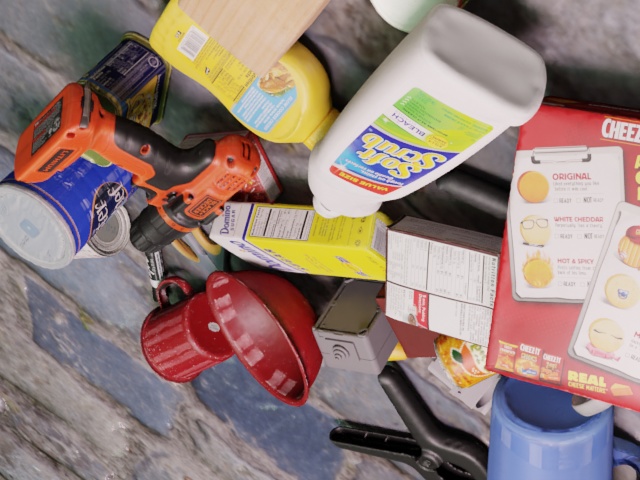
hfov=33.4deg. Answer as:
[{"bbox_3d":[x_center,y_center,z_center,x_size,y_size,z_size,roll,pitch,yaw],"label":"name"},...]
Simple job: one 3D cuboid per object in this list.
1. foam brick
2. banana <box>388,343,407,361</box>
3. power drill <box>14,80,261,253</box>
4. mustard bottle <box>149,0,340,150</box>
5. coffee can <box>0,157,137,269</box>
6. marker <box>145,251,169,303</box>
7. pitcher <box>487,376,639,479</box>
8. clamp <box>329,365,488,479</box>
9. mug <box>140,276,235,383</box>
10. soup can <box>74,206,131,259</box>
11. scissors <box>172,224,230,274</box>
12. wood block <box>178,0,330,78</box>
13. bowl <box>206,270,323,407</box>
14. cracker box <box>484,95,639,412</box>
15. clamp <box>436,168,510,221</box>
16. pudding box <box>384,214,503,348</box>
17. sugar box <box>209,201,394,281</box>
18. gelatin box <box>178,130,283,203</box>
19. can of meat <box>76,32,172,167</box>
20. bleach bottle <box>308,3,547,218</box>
[{"bbox_3d":[0.098,0.066,1.009,0.053,0.051,0.078,-5,126,37],"label":"foam brick"},{"bbox_3d":[0.007,0.115,1.138,0.069,0.037,0.198,35,147,-30],"label":"banana"},{"bbox_3d":[-0.174,-0.059,0.964,0.187,0.057,0.185,20,139,-35],"label":"power drill"},{"bbox_3d":[-0.049,-0.139,0.905,0.191,0.058,0.096,41,136,-5],"label":"mustard bottle"},{"bbox_3d":[-0.249,-0.054,1.069,0.103,0.140,0.103,20,138,19],"label":"coffee can"},{"bbox_3d":[-0.185,0.027,1.199,0.020,0.020,0.121,19,138,20],"label":"marker"},{"bbox_3d":[0.232,0.231,1.029,0.145,0.149,0.243,26,139,36],"label":"pitcher"},{"bbox_3d":[0.121,0.222,1.157,0.210,0.036,0.165,27,139,7],"label":"clamp"},{"bbox_3d":[-0.145,0.094,1.190,0.082,0.093,0.117,-27,85,43],"label":"mug"},{"bbox_3d":[-0.268,-0.012,1.181,0.102,0.068,0.068,-4,126,38],"label":"soup can"},{"bbox_3d":[-0.094,0.037,1.143,0.201,0.016,0.096,47,144,-12],"label":"scissors"},{"bbox_3d":[-0.010,-0.224,0.768,0.090,0.090,0.206,41,141,-5],"label":"wood block"},{"bbox_3d":[-0.045,0.087,1.078,0.162,0.055,0.162,42,152,28],"label":"bowl"},{"bbox_3d":[0.222,0.011,0.789,0.164,0.072,0.214,13,108,24],"label":"cracker box"},{"bbox_3d":[0.176,-0.017,0.881,0.172,0.039,0.120,-10,126,40],"label":"clamp"},{"bbox_3d":[0.110,0.035,0.912,0.114,0.039,0.090,14,116,31],"label":"pudding box"},{"bbox_3d":[-0.007,0.002,0.997,0.176,0.048,0.093,1,159,33],"label":"sugar box"},{"bbox_3d":[-0.090,-0.067,1.028,0.089,0.030,0.073,-1,128,36],"label":"gelatin box"},{"bbox_3d":[-0.188,-0.128,0.996,0.057,0.083,0.102,31,141,7],"label":"can of meat"},{"bbox_3d":[0.063,-0.076,0.827,0.102,0.068,0.251,27,148,-11],"label":"bleach bottle"}]
